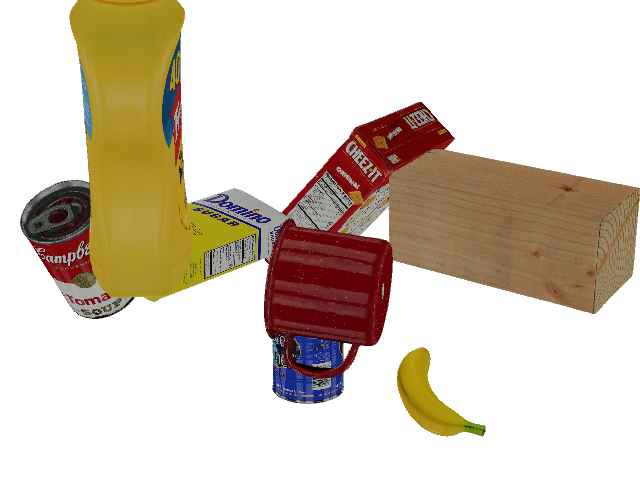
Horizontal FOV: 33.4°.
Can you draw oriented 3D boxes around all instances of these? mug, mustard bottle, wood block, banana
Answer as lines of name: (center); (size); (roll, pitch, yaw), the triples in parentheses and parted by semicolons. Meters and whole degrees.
mug: (0.006, 0.046, 0.804); (0.081, 0.117, 0.093); (8, -12, 11)
mustard bottle: (-0.099, -0.071, 0.565); (0.058, 0.192, 0.096); (0, 32, -4)
wood block: (0.173, -0.014, 0.975); (0.206, 0.090, 0.090); (15, 30, 33)
banana: (0.126, 0.180, 1.262); (0.069, 0.037, 0.198); (10, 21, -20)

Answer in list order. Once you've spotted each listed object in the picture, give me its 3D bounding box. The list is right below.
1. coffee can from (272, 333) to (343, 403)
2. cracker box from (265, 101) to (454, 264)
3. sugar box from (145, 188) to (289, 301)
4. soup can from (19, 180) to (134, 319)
coffee can: (-0.017, 0.143, 1.496); (0.103, 0.140, 0.103); (0, 18, 0)
cracker box: (0.037, -0.059, 1.257); (0.214, 0.072, 0.163); (-47, -10, 35)
sugar box: (-0.126, 0.000, 1.088); (0.175, 0.048, 0.093); (-25, 40, -37)
soup can: (-0.197, 0.009, 0.886); (0.068, 0.068, 0.102); (0, -41, 16)
